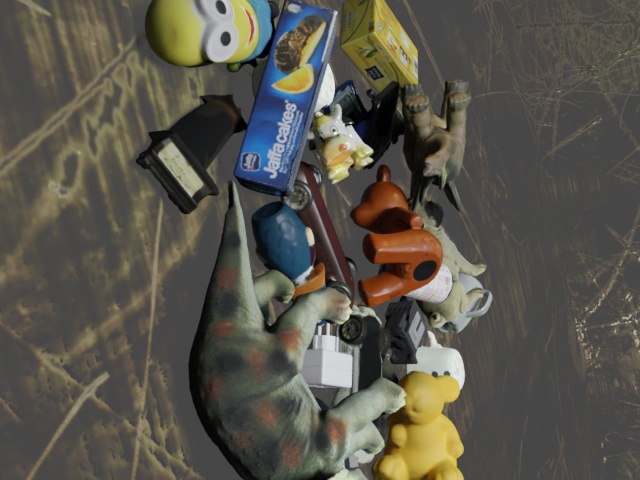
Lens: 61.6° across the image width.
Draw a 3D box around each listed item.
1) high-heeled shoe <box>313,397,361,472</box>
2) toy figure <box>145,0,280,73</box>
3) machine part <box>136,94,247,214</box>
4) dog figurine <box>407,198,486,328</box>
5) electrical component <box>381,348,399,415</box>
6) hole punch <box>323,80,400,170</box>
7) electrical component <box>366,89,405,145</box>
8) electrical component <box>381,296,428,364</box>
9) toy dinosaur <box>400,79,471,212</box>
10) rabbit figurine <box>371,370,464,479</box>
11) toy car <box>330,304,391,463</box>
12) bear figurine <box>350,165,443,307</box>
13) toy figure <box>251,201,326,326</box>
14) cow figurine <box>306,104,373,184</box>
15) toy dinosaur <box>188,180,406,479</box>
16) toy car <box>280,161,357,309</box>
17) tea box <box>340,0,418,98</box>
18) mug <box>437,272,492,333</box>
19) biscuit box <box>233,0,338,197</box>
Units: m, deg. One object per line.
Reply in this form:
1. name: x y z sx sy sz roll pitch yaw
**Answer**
1. high-heeled shoe: 0.021 0.306 0.635 0.145 0.086 0.248 -111 -172 -53
2. toy figure: -0.102 -0.216 0.556 0.082 0.089 0.180 62 26 -11
3. machine part: -0.120 -0.093 0.530 0.084 0.039 0.139 49 44 -27
4. dog figurine: 0.187 0.036 0.943 0.190 0.121 0.172 47 39 -21
5. electrical component: 0.095 0.206 0.797 0.063 0.021 0.094 62 35 -27
6. hole punch: 0.061 -0.178 0.814 0.142 0.092 0.115 -55 153 -52
7. electrical component: 0.115 -0.211 0.936 0.102 0.045 0.078 16 39 -58
8. electrical component: 0.140 0.136 0.867 0.119 0.048 0.074 -47 121 -51
9. toy dinosaur: 0.179 -0.153 0.866 0.471 0.105 0.198 -60 151 -65
10. rabbit figurine: 0.147 0.250 0.747 0.162 0.122 0.173 -49 135 -49
11. toy car: 0.051 0.183 0.704 0.073 0.056 0.202 31 54 -44
12. bear figurine: 0.089 -0.016 0.777 0.196 0.132 0.120 -121 -154 -43
13. toy figure: -0.026 0.030 0.615 0.058 0.064 0.154 -54 128 -47
14. cow figurine: 0.017 -0.130 0.686 0.098 0.068 0.167 60 5 3
15. toy dinosaur: -0.043 0.142 0.489 0.192 0.131 0.405 -28 76 -42
16. toy car: -0.001 -0.002 0.676 0.089 0.053 0.202 -78 149 -66
17. tea box: 0.106 -0.330 0.929 0.169 0.068 0.098 33 53 -48
18. mug: 0.268 0.127 1.025 0.107 0.110 0.080 -54 133 -33
19. biscuit box: -0.036 -0.150 0.583 0.063 0.059 0.202 101 4 -85
